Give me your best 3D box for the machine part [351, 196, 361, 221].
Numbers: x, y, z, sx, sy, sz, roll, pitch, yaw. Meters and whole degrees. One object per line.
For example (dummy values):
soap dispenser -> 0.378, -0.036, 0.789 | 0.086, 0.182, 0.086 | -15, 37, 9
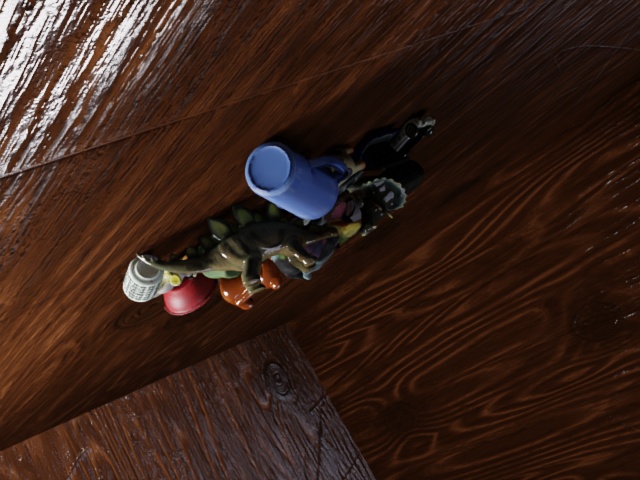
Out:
machine part -> 0.060, -0.075, 1.739 | 0.243, 0.079, 0.079 | -26, 168, -23

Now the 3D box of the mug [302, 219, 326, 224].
mug -> -0.015, -0.055, 1.599 | 0.081, 0.110, 0.107 | -25, 127, 13

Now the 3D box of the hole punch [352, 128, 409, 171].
hole punch -> 0.146, -0.225, 1.355 | 0.142, 0.092, 0.116 | -27, -164, -34

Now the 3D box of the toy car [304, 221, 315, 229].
toy car -> -0.082, -0.018, 1.457 | 0.089, 0.053, 0.202 | -39, 160, 27

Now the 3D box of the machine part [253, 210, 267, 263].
machine part -> -0.166, -0.002, 1.347 | 0.039, 0.138, 0.084 | -4, -167, 42

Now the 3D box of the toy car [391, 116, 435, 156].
toy car -> 0.228, -0.264, 1.430 | 0.073, 0.056, 0.201 | -14, 159, -36

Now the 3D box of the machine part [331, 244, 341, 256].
machine part -> -0.023, 0.034, 1.719 | 0.179, 0.056, 0.179 | -18, 172, -3

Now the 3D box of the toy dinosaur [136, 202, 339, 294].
toy dinosaur -> -0.169, 0.021, 1.245 | 0.471, 0.198, 0.105 | -16, 159, -23

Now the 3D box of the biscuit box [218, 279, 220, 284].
biscuit box -> -0.284, 0.091, 1.598 | 0.059, 0.063, 0.202 | -32, 168, 10

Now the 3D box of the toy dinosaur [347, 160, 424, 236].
toy dinosaur -> 0.221, -0.165, 1.527 | 0.405, 0.131, 0.192 | -36, -159, -34

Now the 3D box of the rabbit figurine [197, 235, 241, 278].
rabbit figurine -> -0.227, 0.045, 1.403 | 0.170, 0.121, 0.159 | -17, 169, -44

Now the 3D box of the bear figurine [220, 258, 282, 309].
bear figurine -> -0.173, 0.109, 1.477 | 0.196, 0.120, 0.132 | -21, 160, 19

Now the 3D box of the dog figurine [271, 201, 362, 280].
dog figurine -> -0.003, -0.004, 1.377 | 0.219, 0.108, 0.191 | -42, 158, 17

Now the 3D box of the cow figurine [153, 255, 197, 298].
cow figurine -> -0.371, 0.090, 1.358 | 0.167, 0.068, 0.098 | -27, 174, -2

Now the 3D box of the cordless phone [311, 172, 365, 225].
cordless phone -> 0.040, -0.131, 1.449 | 0.184, 0.089, 0.146 | -34, 169, -7

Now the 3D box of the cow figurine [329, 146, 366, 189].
cow figurine -> 0.004, -0.141, 1.302 | 0.195, 0.085, 0.127 | -36, 174, 36
